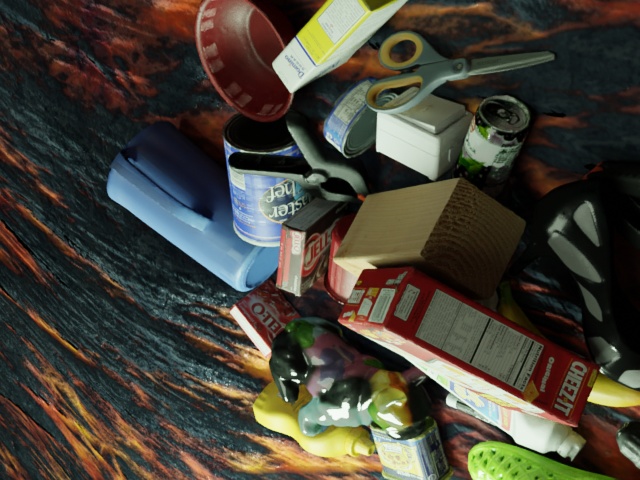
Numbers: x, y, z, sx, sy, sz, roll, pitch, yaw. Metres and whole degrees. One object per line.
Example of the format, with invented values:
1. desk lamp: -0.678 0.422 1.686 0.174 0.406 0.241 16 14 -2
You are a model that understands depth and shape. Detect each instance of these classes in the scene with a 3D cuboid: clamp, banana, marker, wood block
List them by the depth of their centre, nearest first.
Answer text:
1. clamp: 0.325 -0.012 0.934 0.210 0.036 0.165 41 152 23
2. wood block: 0.108 0.004 1.110 0.090 0.090 0.206 32 166 -18
3. banana: 0.258 0.127 1.143 0.198 0.037 0.070 38 145 24
4. clamp: -0.004 -0.088 1.195 0.120 0.171 0.039 -34 47 53
5. marker: 0.207 0.214 1.299 0.121 0.020 0.020 19 133 41

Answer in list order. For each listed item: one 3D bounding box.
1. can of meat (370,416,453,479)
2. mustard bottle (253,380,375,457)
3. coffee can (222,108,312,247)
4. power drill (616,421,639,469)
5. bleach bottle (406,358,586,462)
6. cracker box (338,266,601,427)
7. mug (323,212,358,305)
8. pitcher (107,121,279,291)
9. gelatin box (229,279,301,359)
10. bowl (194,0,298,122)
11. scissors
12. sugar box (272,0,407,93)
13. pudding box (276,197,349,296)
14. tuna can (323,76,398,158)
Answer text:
1. can of meat: 0.120 0.278 1.429 0.102 0.057 0.084 7 122 47
2. mustard bottle: 0.002 0.258 1.520 0.192 0.096 0.058 23 136 38
3. coffee can: -0.061 -0.077 1.299 0.103 0.102 0.140 28 138 34
4. power drill: 0.393 0.210 1.034 0.184 0.057 0.188 38 146 17
5. bleach bottle: 0.197 0.158 1.225 0.251 0.068 0.103 38 145 20
6. cracker box: 0.141 0.101 1.049 0.213 0.072 0.164 27 172 -11
7. mug: 0.063 0.025 1.254 0.117 0.093 0.081 26 133 25
8. pitcher: -0.163 -0.042 1.425 0.243 0.149 0.145 38 143 18
9. gelatin box: -0.072 0.111 1.503 0.089 0.073 0.030 51 147 5
10. bowl: -0.071 -0.220 1.229 0.162 0.055 0.162 31 140 31
11. scissors: 0.130 -0.181 1.040 0.202 0.016 0.096 -19 63 31
12. sugar box: 0.027 -0.219 1.075 0.048 0.093 0.177 56 146 -1
13. pudding box: -0.008 0.002 1.279 0.039 0.113 0.090 20 124 20
14. tuna can: 0.044 -0.131 1.138 0.034 0.086 0.086 43 145 19
